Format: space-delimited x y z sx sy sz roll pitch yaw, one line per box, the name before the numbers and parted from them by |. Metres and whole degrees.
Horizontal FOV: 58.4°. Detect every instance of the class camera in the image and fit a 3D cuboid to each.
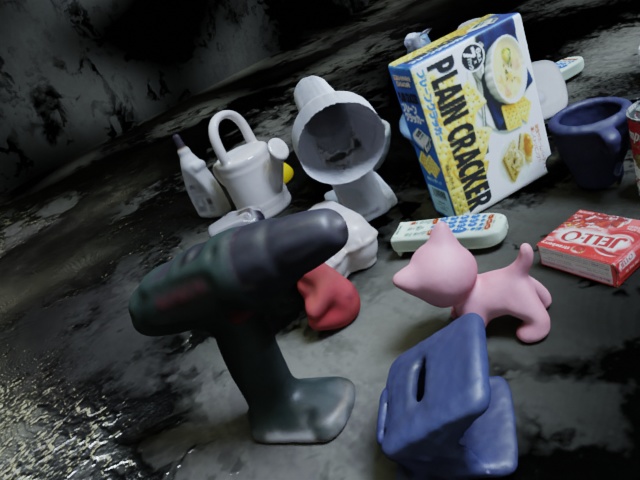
camera | -0.133 0.015 0.825 0.137 0.101 0.143 -25 25 -3

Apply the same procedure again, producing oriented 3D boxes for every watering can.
watering can | -0.125 -0.137 1.001 0.172 0.194 0.101 -15 27 19

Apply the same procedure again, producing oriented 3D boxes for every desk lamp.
desk lamp | 0.028 -0.125 0.825 0.118 0.214 0.203 -24 25 0

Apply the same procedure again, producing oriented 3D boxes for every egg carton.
egg carton | 0.007 0.003 0.764 0.107 0.069 0.150 -31 26 -15

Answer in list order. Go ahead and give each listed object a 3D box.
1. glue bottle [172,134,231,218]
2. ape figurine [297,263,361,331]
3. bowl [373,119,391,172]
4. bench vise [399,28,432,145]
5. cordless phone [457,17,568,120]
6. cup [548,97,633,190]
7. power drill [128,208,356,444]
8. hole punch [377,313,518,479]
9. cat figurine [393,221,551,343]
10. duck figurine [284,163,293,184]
glue bottle | -0.235 -0.123 1.094 0.077 0.173 0.037 0 35 41
ape figurine | 0.000 0.055 0.643 0.076 0.092 0.078 -10 29 27
bowl | 0.053 -0.142 0.998 0.167 0.075 0.167 -19 26 10
bench vise | 0.169 -0.219 0.876 0.121 0.220 0.207 -20 26 9
cordless phone | 0.296 -0.265 0.897 0.147 0.185 0.094 -17 26 14
cup | 0.325 -0.103 0.665 0.091 0.095 0.117 -18 26 12
power drill | -0.048 0.079 0.501 0.229 0.209 0.076 -11 29 26
hole punch | 0.090 0.122 0.438 0.101 0.091 0.109 -14 27 20
cat figurine | 0.138 0.036 0.530 0.127 0.118 0.067 -12 28 24
duck figurine | -0.107 -0.151 1.140 0.104 0.086 0.078 3 37 44
